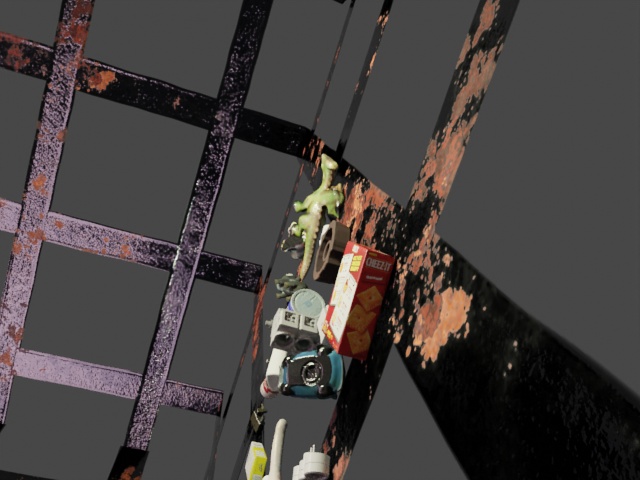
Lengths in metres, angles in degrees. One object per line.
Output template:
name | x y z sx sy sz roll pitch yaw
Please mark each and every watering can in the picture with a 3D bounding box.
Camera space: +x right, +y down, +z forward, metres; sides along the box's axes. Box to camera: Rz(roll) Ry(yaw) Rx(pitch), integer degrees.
watering can | -0.122 0.633 1.259 0.222 0.104 0.352 144 140 -72

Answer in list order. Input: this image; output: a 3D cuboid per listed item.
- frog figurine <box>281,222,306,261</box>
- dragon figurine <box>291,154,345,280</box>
frog figurine | -0.060 0.011 1.925 0.158 0.122 0.139 32 -120 -64
dragon figurine | 0.005 -0.085 1.698 0.239 0.122 0.417 145 131 -61
